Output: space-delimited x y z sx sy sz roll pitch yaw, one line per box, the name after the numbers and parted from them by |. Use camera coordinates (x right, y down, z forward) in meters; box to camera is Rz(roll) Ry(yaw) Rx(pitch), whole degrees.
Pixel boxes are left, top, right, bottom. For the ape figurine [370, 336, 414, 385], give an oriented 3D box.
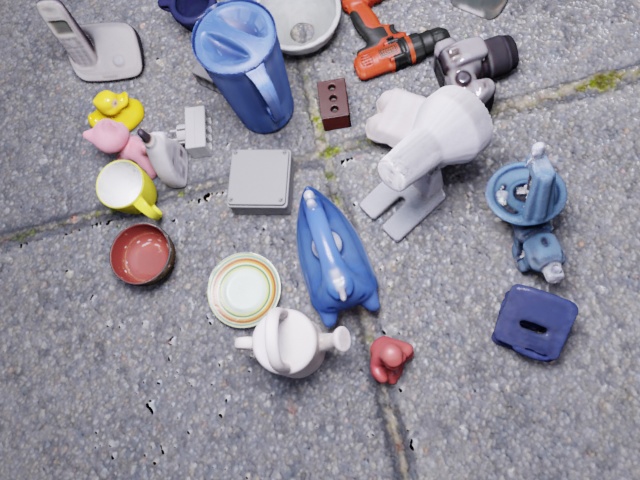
0.111 0.184 0.898 0.078 0.092 0.076 -24 73 1 | ape figurine

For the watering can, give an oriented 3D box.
-0.044 0.153 0.873 0.173 0.194 0.101 -24 73 1 | watering can

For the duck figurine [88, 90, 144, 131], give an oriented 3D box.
-0.397 -0.249 1.086 0.104 0.086 0.077 -20 73 2 | duck figurine

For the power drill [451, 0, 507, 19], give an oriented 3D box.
0.294 -0.487 0.995 0.229 0.208 0.076 28 80 14 | power drill

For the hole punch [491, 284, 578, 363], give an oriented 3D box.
0.330 0.130 0.884 0.108 0.091 0.101 19 78 12 | hole punch

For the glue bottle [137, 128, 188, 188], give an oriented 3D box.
-0.276 -0.153 0.998 0.037 0.173 0.078 -2 75 8 | glue bottle

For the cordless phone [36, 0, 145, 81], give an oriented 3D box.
-0.426 -0.383 1.074 0.147 0.185 0.094 -5 74 6 | cordless phone

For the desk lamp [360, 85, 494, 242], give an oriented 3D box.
0.163 -0.118 0.909 0.203 0.214 0.117 -44 74 -5 | desk lamp

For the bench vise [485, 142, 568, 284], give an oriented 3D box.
0.337 -0.049 0.864 0.121 0.220 0.207 -32 73 -2 | bench vise

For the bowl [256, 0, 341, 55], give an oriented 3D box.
-0.039 -0.415 1.089 0.167 0.075 0.167 -2 75 7 | bowl

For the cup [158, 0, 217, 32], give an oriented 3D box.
-0.246 -0.436 1.112 0.117 0.095 0.092 5 76 9 | cup

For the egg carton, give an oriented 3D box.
0.161 -0.201 1.008 0.150 0.069 0.107 22 79 13 | egg carton

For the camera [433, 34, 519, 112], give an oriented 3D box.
0.280 -0.301 1.002 0.137 0.101 0.143 -19 73 2 | camera

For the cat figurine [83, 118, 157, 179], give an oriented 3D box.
-0.358 -0.177 1.045 0.127 0.118 0.067 24 79 13 | cat figurine

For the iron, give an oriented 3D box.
0.009 0.003 0.935 0.118 0.141 0.258 -21 73 2 | iron
